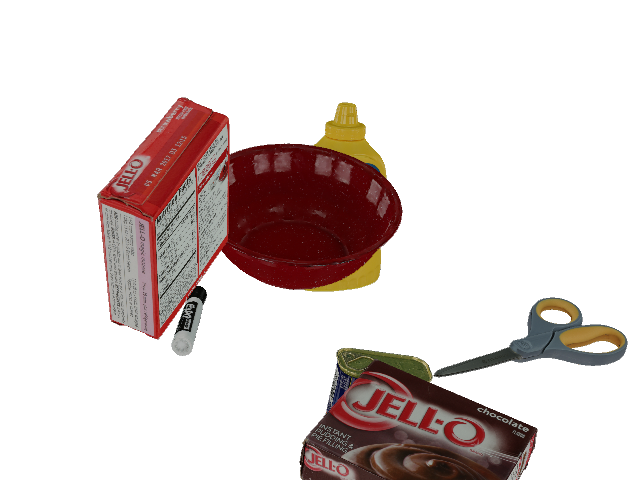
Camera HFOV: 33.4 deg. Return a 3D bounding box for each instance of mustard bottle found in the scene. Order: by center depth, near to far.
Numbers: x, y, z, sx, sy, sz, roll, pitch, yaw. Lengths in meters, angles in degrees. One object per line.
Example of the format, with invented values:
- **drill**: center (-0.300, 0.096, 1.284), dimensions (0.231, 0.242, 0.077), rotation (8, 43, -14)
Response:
- **mustard bottle**: center (0.021, -0.046, 1.097), dimensions (0.096, 0.192, 0.058), rotation (-5, 20, -25)

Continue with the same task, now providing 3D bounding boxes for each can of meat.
- **can of meat**: center (0.059, 0.168, 1.139), dimensions (0.102, 0.084, 0.057), rotation (9, 21, -9)

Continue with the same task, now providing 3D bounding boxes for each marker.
- **marker**: center (-0.122, 0.073, 1.001), dimensions (0.020, 0.020, 0.121), rotation (0, 21, 1)

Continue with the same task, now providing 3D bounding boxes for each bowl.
- **bowl**: center (-0.019, -0.011, 0.837), dimensions (0.162, 0.055, 0.162), rotation (4, 37, -3)

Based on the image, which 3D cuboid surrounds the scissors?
- **scissors**: center (0.169, 0.082, 0.915), dimensions (0.201, 0.016, 0.096), rotation (0, 31, -21)

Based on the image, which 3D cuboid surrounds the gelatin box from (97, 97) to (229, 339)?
- **gelatin box**: center (-0.071, -0.010, 0.496), dimensions (0.030, 0.089, 0.073), rotation (20, 49, 13)

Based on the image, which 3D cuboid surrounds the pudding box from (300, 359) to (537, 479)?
- **pudding box**: center (0.058, 0.125, 0.625), dimensions (0.114, 0.039, 0.089), rotation (23, 37, 21)
